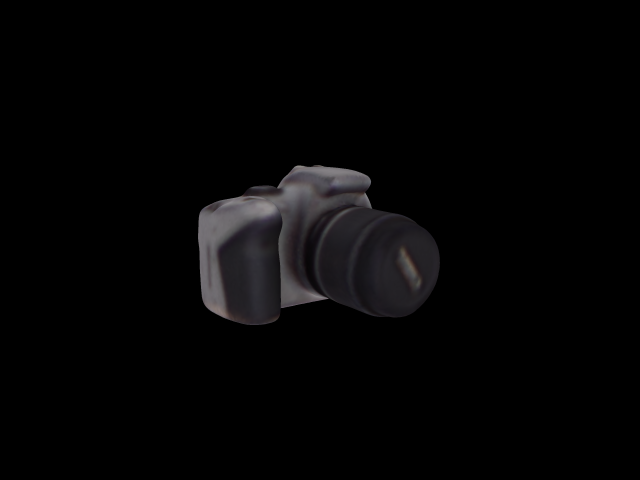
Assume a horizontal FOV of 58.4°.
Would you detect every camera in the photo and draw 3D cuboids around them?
[{"bbox_3d":[0.004,0.001,0.400,0.144,0.101,0.136,-8,14,-35],"label":"camera"}]
